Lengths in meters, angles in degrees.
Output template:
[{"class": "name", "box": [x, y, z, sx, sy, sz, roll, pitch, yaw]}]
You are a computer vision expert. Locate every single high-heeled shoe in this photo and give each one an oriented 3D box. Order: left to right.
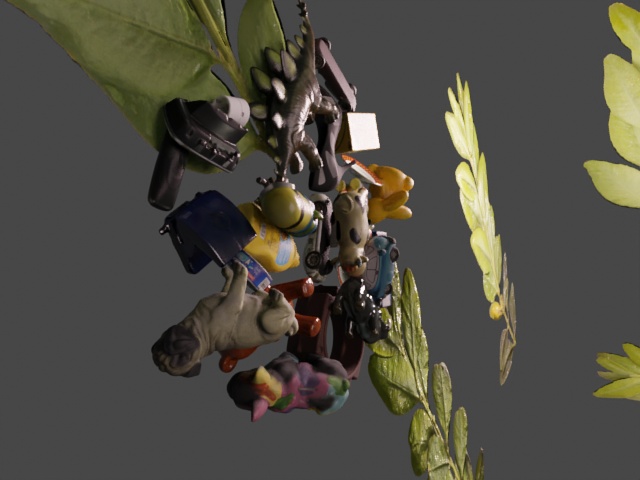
[{"class": "high-heeled shoe", "box": [-0.011, -0.234, 1.238, 0.145, 0.086, 0.248, -29, -87, -24]}]

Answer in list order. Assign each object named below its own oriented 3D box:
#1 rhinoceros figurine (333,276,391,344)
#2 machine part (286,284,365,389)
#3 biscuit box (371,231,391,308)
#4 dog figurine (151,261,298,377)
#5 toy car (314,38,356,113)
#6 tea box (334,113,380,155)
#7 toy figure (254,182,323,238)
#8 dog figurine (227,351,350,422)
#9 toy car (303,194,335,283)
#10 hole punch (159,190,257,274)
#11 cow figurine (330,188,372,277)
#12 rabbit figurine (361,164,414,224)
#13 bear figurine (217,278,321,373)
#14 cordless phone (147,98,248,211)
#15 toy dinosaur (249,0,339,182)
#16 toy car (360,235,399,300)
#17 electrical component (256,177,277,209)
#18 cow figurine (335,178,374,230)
[{"class": "rhinoceros figurine", "box": [0.094, 0.159, 1.166, 0.190, 0.073, 0.112, 58, -151, -35]}, {"class": "machine part", "box": [0.022, 0.214, 1.182, 0.200, 0.087, 0.201, 45, -130, -47]}, {"class": "biscuit box", "box": [0.144, 0.078, 1.426, 0.059, 0.063, 0.202, 0, -95, -58]}, {"class": "dog figurine", "box": [-0.142, 0.152, 0.833, 0.172, 0.121, 0.190, 35, -111, -1]}, {"class": "toy car", "box": [0.031, -0.397, 1.315, 0.202, 0.053, 0.089, 53, -147, -37]}, {"class": "tea box", "box": [0.085, -0.272, 1.372, 0.169, 0.068, 0.098, -18, -78, -60]}, {"class": "toy figure", "box": [-0.049, -0.050, 1.007, 0.089, 0.082, 0.180, 48, -178, 26]}, {"class": "dog figurine", "box": [-0.056, 0.267, 0.966, 0.219, 0.192, 0.108, 22, -107, -73]}, {"class": "toy car", "box": [-0.002, -0.004, 1.203, 0.073, 0.056, 0.201, 33, -121, -61]}, {"class": "hole punch", "box": [-0.178, -0.017, 0.882, 0.142, 0.092, 0.115, -47, -58, -47]}, {"class": "cow figurine", "box": [0.071, -0.011, 1.196, 0.127, 0.086, 0.194, -39, -54, -67]}, {"class": "rabbit figurine", "box": [0.169, -0.102, 1.436, 0.173, 0.163, 0.121, -49, -39, -29]}, {"class": "bear figurine", "box": [-0.098, 0.148, 0.954, 0.196, 0.132, 0.120, -33, -64, -63]}, {"class": "cordless phone", "box": [-0.204, -0.124, 0.880, 0.146, 0.089, 0.184, 29, -108, -55]}, {"class": "toy dinosaur", "box": [-0.051, -0.303, 1.121, 0.198, 0.105, 0.471, 42, -133, -44]}, {"class": "toy car", "box": [0.123, 0.065, 1.329, 0.103, 0.109, 0.161, 6, -88, -36]}, {"class": "electrical component", "box": [-0.090, -0.081, 1.082, 0.102, 0.045, 0.078, 8, -129, -61]}, {"class": "cow figurine", "box": [0.092, -0.070, 1.350, 0.098, 0.068, 0.167, 6, -107, -71]}]
